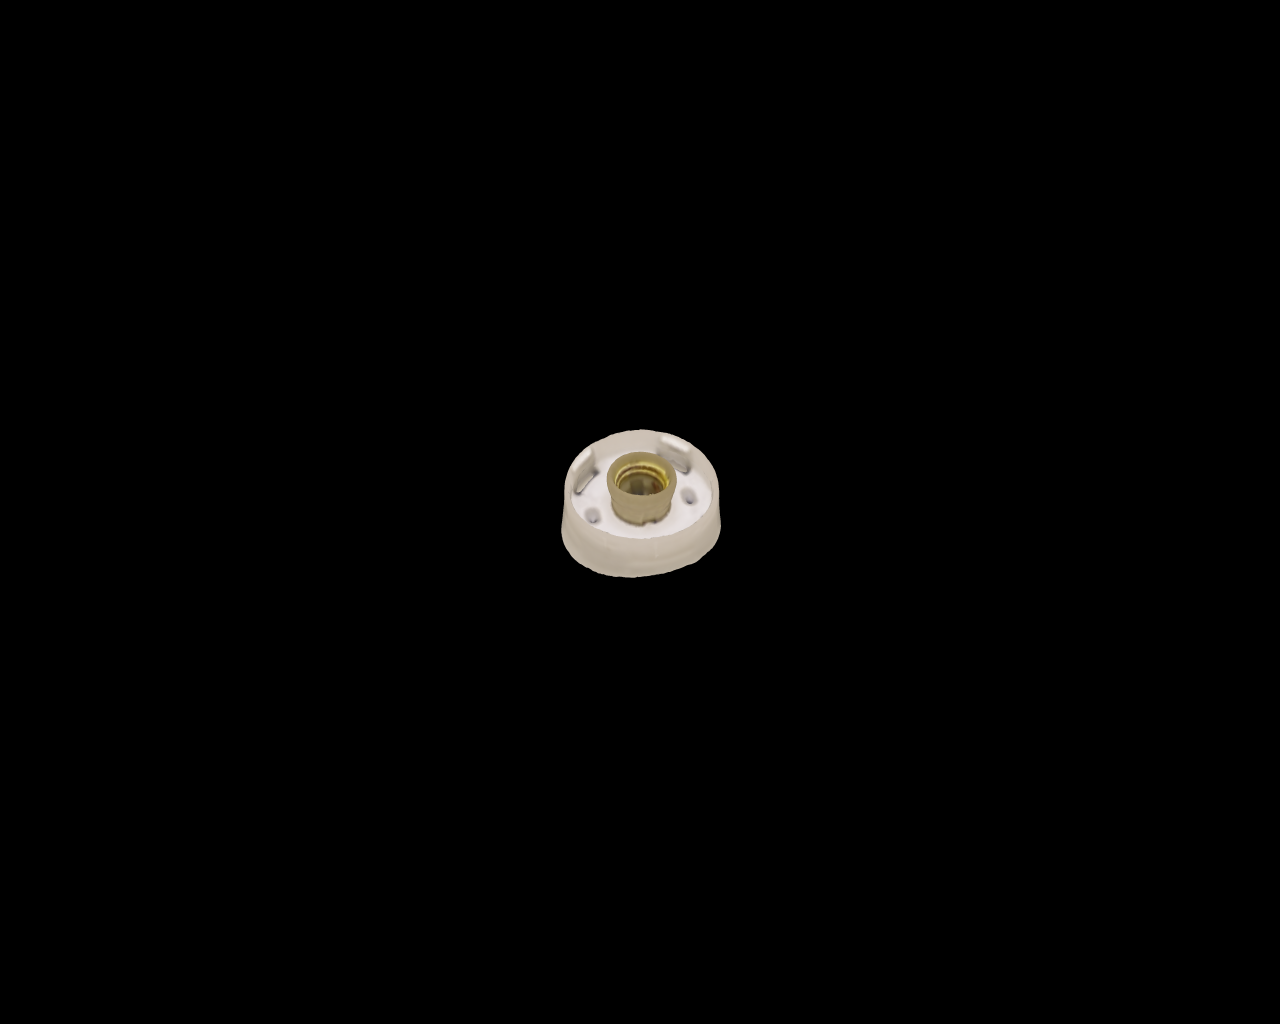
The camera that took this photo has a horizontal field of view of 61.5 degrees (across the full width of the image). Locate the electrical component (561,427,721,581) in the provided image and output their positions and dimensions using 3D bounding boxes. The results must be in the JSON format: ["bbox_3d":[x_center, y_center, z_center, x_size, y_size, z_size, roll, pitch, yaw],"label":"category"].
[{"bbox_3d":[0.001,-0.003,0.650,0.099,0.099,0.064,0,-40,0],"label":"electrical component"}]
